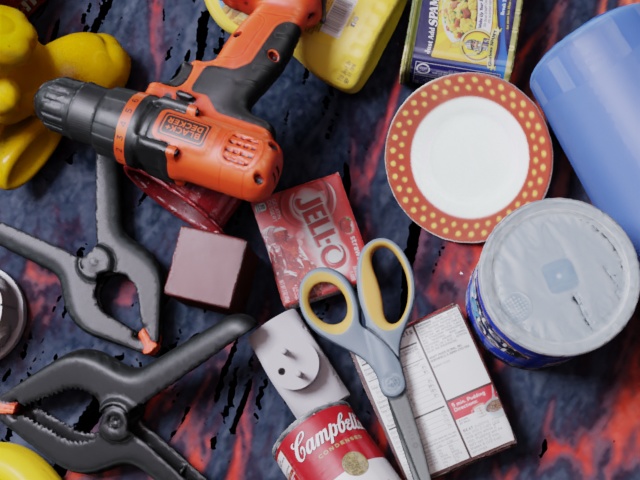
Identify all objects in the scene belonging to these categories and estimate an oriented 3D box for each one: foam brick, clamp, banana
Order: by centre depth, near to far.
[{"bbox_3d":[-0.141,0.141,0.794,0.210,0.036,0.164,-4,93,13],"label":"clamp"},{"bbox_3d":[-0.203,0.224,0.795,0.070,0.037,0.198,-39,77,17],"label":"banana"},{"bbox_3d":[-0.080,0.025,0.799,0.051,0.078,0.053,14,81,5],"label":"foam brick"},{"bbox_3d":[-0.167,0.009,0.829,0.120,0.039,0.171,-43,85,1],"label":"clamp"}]

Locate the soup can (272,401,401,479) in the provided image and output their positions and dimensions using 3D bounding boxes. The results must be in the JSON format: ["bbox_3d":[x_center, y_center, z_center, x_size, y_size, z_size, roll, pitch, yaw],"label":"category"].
[{"bbox_3d":[0.020,0.174,0.753,0.068,0.068,0.102,-36,59,-3],"label":"soup can"}]

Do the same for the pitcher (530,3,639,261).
[{"bbox_3d":[0.263,-0.051,0.762,0.149,0.145,0.243,-22,75,-22],"label":"pitcher"}]

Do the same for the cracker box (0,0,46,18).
[{"bbox_3d":[-0.300,-0.279,0.877,0.214,0.072,0.164,42,86,9],"label":"cracker box"}]

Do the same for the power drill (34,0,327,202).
[{"bbox_3d":[-0.089,-0.128,0.762,0.184,0.057,0.187,20,69,10],"label":"power drill"}]

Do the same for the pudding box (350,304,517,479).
[{"bbox_3d":[0.084,0.116,0.790,0.090,0.039,0.113,-23,76,2],"label":"pudding box"}]

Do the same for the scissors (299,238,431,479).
[{"bbox_3d":[0.033,0.097,0.771,0.096,0.016,0.202,-3,76,9],"label":"scissors"}]

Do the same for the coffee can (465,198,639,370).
[{"bbox_3d":[0.157,0.035,0.747,0.103,0.140,0.103,-1,79,4],"label":"coffee can"}]

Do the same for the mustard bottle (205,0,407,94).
[{"bbox_3d":[-0.034,-0.198,0.846,0.192,0.058,0.096,28,95,9],"label":"mustard bottle"}]

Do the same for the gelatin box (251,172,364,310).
[{"bbox_3d":[-0.005,0.001,0.822,0.073,0.030,0.089,-18,79,0],"label":"gelatin box"}]

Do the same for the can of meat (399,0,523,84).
[{"bbox_3d":[0.111,-0.167,0.832,0.084,0.057,0.102,9,80,4],"label":"can of meat"}]

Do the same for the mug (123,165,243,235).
[{"bbox_3d":[-0.098,-0.066,0.812,0.117,0.093,0.081,33,79,8],"label":"mug"}]
